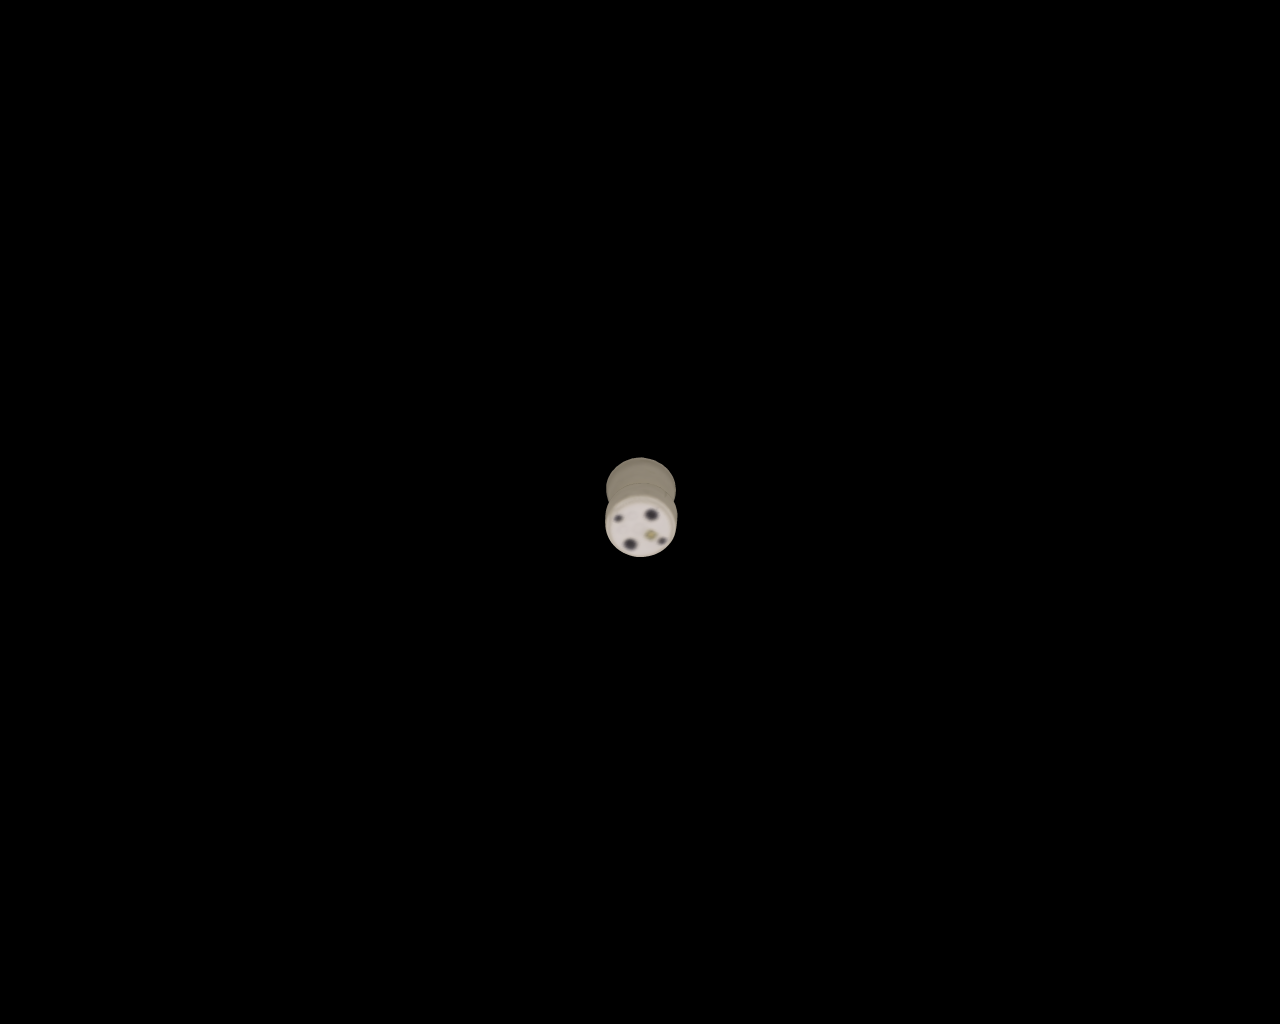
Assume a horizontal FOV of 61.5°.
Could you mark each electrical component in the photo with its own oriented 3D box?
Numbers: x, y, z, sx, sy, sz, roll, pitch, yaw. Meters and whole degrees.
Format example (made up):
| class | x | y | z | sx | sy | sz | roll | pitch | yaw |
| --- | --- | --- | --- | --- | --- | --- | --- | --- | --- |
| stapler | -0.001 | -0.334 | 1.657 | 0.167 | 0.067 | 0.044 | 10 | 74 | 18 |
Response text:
| class | x | y | z | sx | sy | sz | roll | pitch | yaw |
| --- | --- | --- | --- | --- | --- | --- | --- | --- | --- |
| electrical component | 0.001 | -0.003 | 0.650 | 0.045 | 0.044 | 0.055 | 0 | 27 | 0 |
